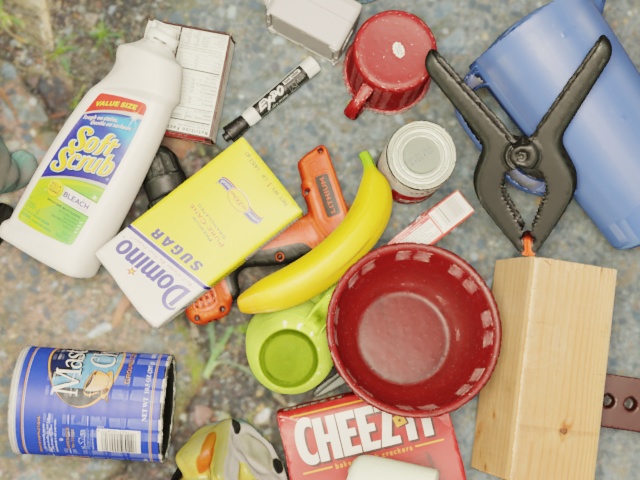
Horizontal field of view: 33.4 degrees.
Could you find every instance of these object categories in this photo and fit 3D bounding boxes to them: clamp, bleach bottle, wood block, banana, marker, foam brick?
[{"bbox_3d":[0.196,-0.088,0.980,0.165,0.036,0.210,-8,109,20],"label":"clamp"},{"bbox_3d":[-0.207,-0.094,1.019,0.103,0.068,0.251,28,95,14],"label":"bleach bottle"},{"bbox_3d":[0.212,0.125,1.018,0.090,0.090,0.206,9,84,-14],"label":"wood block"},{"bbox_3d":[0.009,0.006,0.991,0.070,0.037,0.197,29,71,38],"label":"banana"},{"bbox_3d":[-0.051,-0.141,1.077,0.121,0.020,0.020,-41,87,-4],"label":"marker"},{"bbox_3d":[0.296,0.159,1.043,0.078,0.051,0.053,8,85,-1],"label":"foam brick"}]

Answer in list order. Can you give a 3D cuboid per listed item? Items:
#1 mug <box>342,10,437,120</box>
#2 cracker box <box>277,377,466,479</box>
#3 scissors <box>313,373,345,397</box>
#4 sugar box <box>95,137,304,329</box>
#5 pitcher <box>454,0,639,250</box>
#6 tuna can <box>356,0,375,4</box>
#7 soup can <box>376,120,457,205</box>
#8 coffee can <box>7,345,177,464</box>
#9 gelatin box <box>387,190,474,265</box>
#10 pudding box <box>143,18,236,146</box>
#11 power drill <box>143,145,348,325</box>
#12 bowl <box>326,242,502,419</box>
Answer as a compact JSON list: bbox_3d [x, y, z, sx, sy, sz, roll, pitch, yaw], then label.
[{"bbox_3d":[0.063,-0.168,1.051,0.093,0.081,0.117,40,85,2],"label":"mug"},{"bbox_3d":[0.060,0.249,1.019,0.164,0.072,0.214,-13,85,-3],"label":"cracker box"},{"bbox_3d":[0.076,0.081,1.062,0.201,0.016,0.096,-17,85,-3],"label":"scissors"},{"bbox_3d":[-0.112,-0.005,0.995,0.176,0.048,0.093,-39,86,-4],"label":"sugar box"},{"bbox_3d":[0.255,-0.108,1.032,0.243,0.149,0.144,55,42,0],"label":"pitcher"},{"bbox_3d":[0.040,-0.285,1.085,0.086,0.034,0.086,0,85,-2],"label":"tuna can"},{"bbox_3d":[0.092,-0.074,1.033,0.068,0.102,0.068,0,85,-2],"label":"soup can"},{"bbox_3d":[-0.211,0.154,1.005,0.140,0.103,0.103,4,85,-1],"label":"coffee can"},{"bbox_3d":[0.103,-0.009,1.042,0.089,0.073,0.030,-38,86,-4],"label":"gelatin box"},{"bbox_3d":[-0.139,-0.158,1.067,0.090,0.039,0.113,11,87,0],"label":"pudding box"},{"bbox_3d":[-0.072,-0.029,1.050,0.187,0.057,0.184,-19,86,-1],"label":"power drill"},{"bbox_3d":[0.082,0.086,0.982,0.162,0.055,0.162,2,75,-7],"label":"bowl"}]
